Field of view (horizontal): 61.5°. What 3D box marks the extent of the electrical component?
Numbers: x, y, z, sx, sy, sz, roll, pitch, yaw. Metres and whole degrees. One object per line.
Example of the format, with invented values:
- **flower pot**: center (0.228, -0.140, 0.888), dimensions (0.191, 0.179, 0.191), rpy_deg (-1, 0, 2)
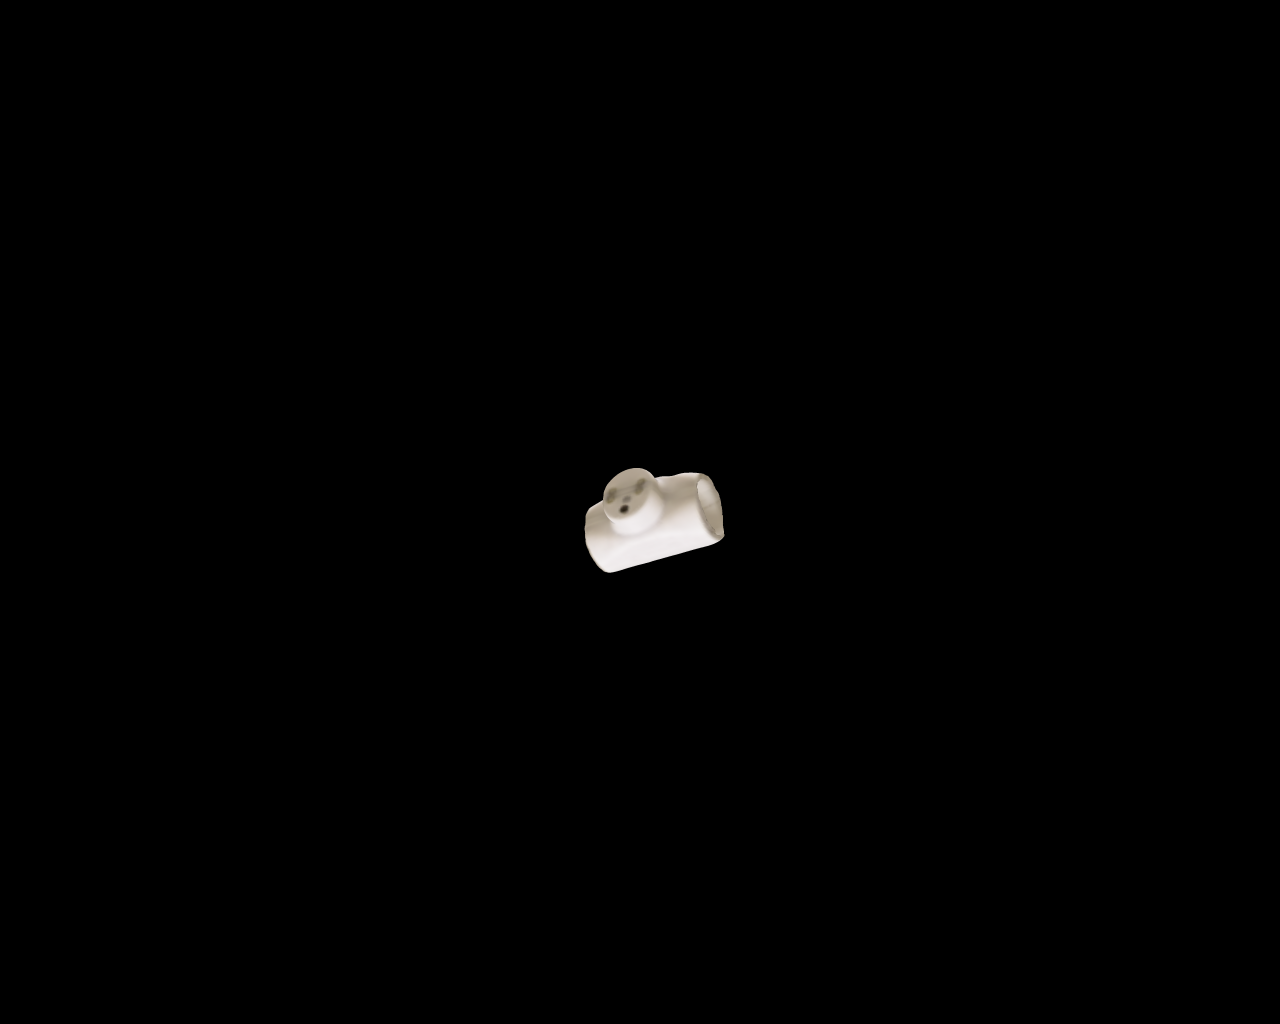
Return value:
- **electrical component**: center (0.001, -0.003, 0.650), dimensions (0.077, 0.044, 0.079), rpy_deg (-17, -40, 22)
